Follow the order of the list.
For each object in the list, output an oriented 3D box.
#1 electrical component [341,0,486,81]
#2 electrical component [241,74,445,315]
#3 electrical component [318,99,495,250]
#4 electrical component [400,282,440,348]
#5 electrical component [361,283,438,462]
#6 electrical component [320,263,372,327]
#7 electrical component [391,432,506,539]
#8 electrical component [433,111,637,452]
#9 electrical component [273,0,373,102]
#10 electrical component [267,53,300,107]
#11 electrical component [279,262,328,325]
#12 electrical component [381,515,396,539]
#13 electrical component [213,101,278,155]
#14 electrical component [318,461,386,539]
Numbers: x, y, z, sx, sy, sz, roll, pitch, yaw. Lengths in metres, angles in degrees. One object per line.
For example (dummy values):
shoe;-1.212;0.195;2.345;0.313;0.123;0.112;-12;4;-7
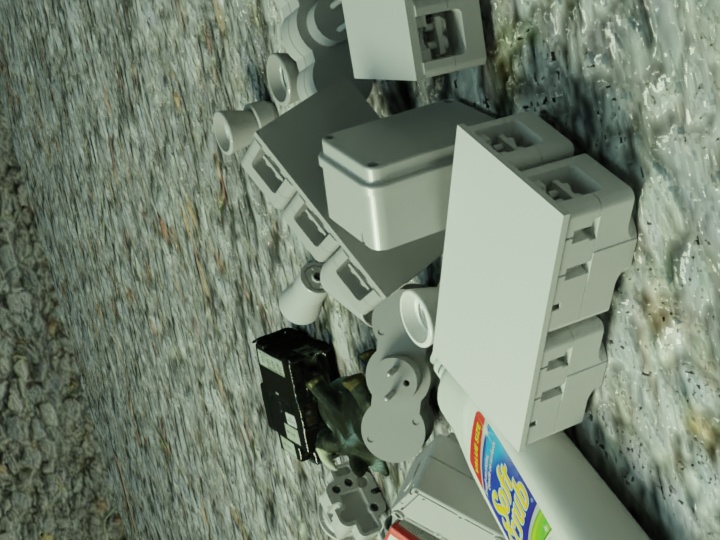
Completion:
electrical component;0.031;-0.204;0.702;0.089;0.062;0.150;21;124;61
electrical component;-0.006;-0.054;0.799;0.150;0.089;0.062;52;155;2
electrical component;0.038;-0.066;0.717;0.078;0.113;0.057;39;142;52
electrical component;0.064;0.028;0.794;0.045;0.055;0.045;45;144;47
electrical component;0.030;0.083;0.837;0.074;0.052;0.138;-23;-60;-73
electrical component;0.000;0.000;0.930;0.077;0.043;0.079;36;137;54
electrical component;0.084;0.175;0.823;0.096;0.061;0.061;29;147;-1
electrical component;0.107;0.007;0.680;0.105;0.060;0.186;49;147;43
electrical component;-0.026;-0.193;0.845;0.074;0.052;0.138;-9;97;66
electrical component;-0.045;-0.164;0.902;0.045;0.055;0.045;45;144;47
electrical component;-0.051;0.021;1.060;0.044;0.044;0.065;64;150;19
electrical component;0.040;0.248;1.008;0.043;0.043;0.062;35;135;55
electrical component;-0.112;-0.141;1.064;0.045;0.055;0.045;44;144;45
electrical component;-0.011;0.244;1.102;0.078;0.058;0.057;62;151;23
